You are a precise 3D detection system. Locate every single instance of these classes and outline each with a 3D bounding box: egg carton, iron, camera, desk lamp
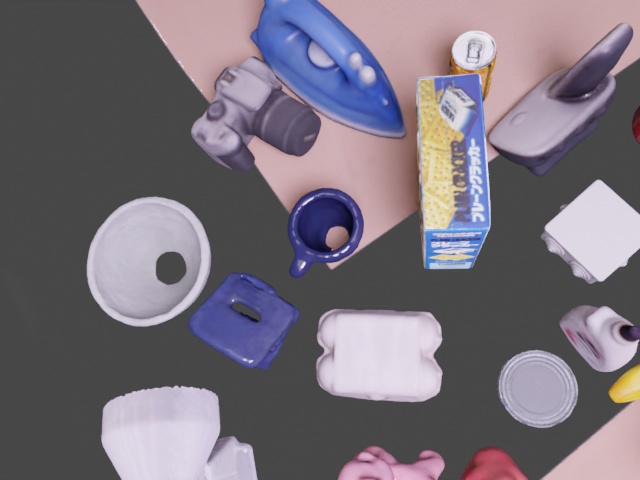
[{"bbox_3d":[0.070,0.137,0.685,0.150,0.069,0.107,0,78,10],"label":"egg carton"},{"bbox_3d":[0.015,-0.241,0.741,0.119,0.141,0.258,-46,74,-2],"label":"iron"},{"bbox_3d":[-0.079,-0.158,0.761,0.136,0.101,0.143,32,85,15],"label":"camera"},{"bbox_3d":[-0.142,0.262,0.619,0.118,0.214,0.203,-15,75,7],"label":"desk lamp"}]

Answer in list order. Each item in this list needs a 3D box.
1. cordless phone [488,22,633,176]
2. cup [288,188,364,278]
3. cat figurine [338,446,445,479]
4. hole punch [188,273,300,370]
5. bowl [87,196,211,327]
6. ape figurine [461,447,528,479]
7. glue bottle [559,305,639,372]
[{"bbox_3d":[0.275,-0.163,0.656,0.147,0.185,0.094,-46,74,-2],"label":"cordless phone"},{"bbox_3d":[0.007,0.003,0.713,0.091,0.095,0.118,31,84,15],"label":"cup"},{"bbox_3d":[0.074,0.269,0.630,0.127,0.118,0.067,-1,77,10],"label":"cat figurine"},{"bbox_3d":[-0.093,0.097,0.711,0.108,0.091,0.101,29,84,15],"label":"hole punch"},{"bbox_3d":[-0.213,0.032,0.755,0.167,0.075,0.167,-2,77,10],"label":"bowl"},{"bbox_3d":[0.193,0.268,0.622,0.077,0.092,0.076,6,79,12],"label":"ape figurine"},{"bbox_3d":[0.301,0.100,0.598,0.037,0.173,0.078,-38,74,0],"label":"glue bottle"}]
